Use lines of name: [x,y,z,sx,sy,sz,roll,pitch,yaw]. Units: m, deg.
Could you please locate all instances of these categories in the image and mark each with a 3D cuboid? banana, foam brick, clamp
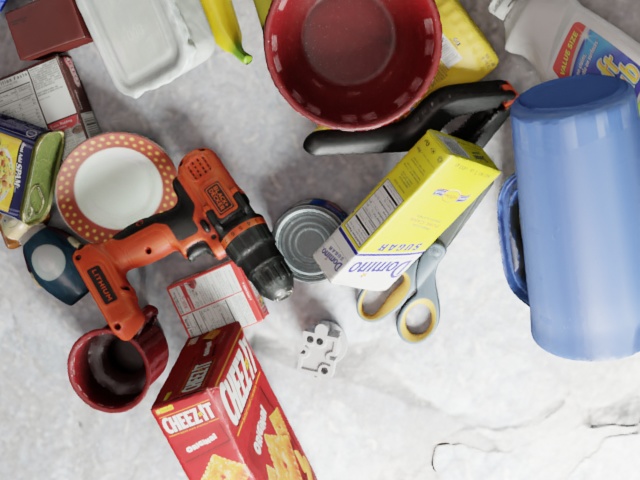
banana: [-0.106,-0.271,1.055,0.070,0.037,0.198,4,114,45]
foam brick: [-0.276,-0.223,1.107,0.078,0.051,0.053,-16,96,14]
clamp: [0.100,-0.086,1.043,0.210,0.036,0.164,-26,139,-1]

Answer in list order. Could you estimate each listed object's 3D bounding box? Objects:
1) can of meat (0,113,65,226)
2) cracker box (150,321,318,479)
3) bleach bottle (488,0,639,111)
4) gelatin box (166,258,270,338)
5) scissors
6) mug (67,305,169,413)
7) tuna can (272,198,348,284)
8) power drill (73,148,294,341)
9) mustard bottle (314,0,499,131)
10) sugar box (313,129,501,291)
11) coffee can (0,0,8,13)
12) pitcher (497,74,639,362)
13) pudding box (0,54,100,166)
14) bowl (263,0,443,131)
can of meat: [-0.320,-0.076,1.103,0.084,0.057,0.102,19,106,10]
cracker box: [-0.076,0.211,1.080,0.072,0.164,0.213,-21,105,12]
bleach bottle: [0.261,-0.148,1.008,0.251,0.068,0.103,38,109,5]
gelatin box: [-0.110,0.065,1.142,0.089,0.030,0.073,-23,97,15]
scissors: [0.126,0.030,1.094,0.202,0.016,0.096,-39,93,16]
mug: [-0.207,0.119,1.145,0.093,0.081,0.117,29,105,4]
tuna can: [-0.007,0.001,1.106,0.086,0.033,0.086,2,102,11]
power drill: [-0.140,0.022,1.084,0.187,0.057,0.184,-33,71,-4]
mustard bottle: [0.072,-0.155,1.044,0.192,0.058,0.096,-36,109,16]
sugar box: [0.083,-0.024,1.031,0.176,0.093,0.048,-50,55,23]
coffee can: [-0.341,-0.302,1.078,0.103,0.102,0.140,37,106,2]
pitcher: [0.236,-0.023,0.979,0.149,0.145,0.243,-10,113,10]
pudding box: [-0.291,-0.130,1.136,0.090,0.039,0.113,-18,95,15]
bowl: [0.028,-0.183,0.976,0.162,0.055,0.162,-1,104,-3]
